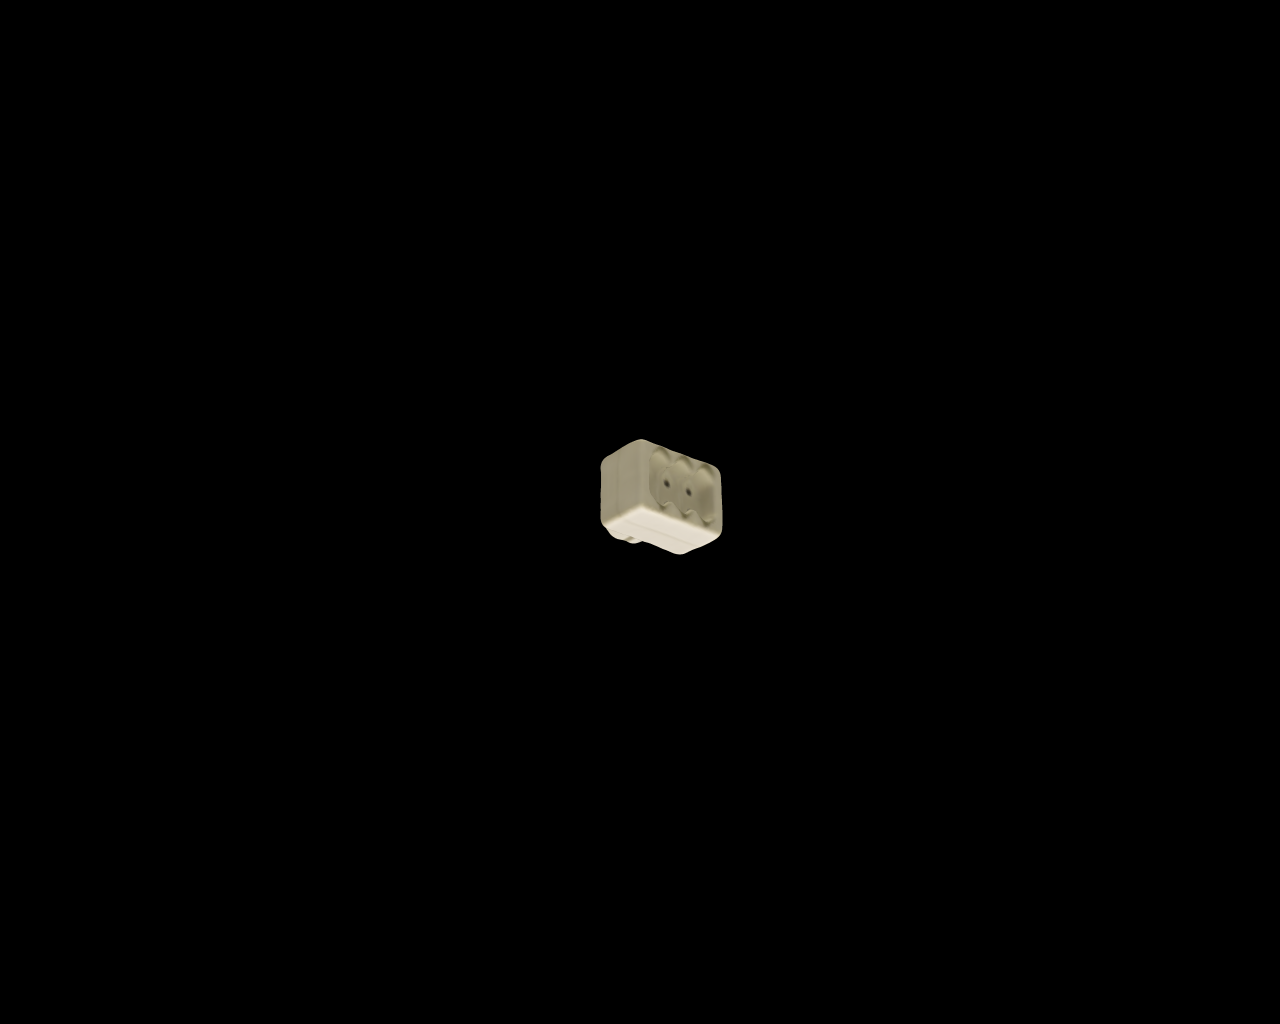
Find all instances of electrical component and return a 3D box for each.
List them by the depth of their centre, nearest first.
[{"bbox_3d":[0.001,-0.003,0.650,0.066,0.047,0.076,20,-32,-36],"label":"electrical component"}]
